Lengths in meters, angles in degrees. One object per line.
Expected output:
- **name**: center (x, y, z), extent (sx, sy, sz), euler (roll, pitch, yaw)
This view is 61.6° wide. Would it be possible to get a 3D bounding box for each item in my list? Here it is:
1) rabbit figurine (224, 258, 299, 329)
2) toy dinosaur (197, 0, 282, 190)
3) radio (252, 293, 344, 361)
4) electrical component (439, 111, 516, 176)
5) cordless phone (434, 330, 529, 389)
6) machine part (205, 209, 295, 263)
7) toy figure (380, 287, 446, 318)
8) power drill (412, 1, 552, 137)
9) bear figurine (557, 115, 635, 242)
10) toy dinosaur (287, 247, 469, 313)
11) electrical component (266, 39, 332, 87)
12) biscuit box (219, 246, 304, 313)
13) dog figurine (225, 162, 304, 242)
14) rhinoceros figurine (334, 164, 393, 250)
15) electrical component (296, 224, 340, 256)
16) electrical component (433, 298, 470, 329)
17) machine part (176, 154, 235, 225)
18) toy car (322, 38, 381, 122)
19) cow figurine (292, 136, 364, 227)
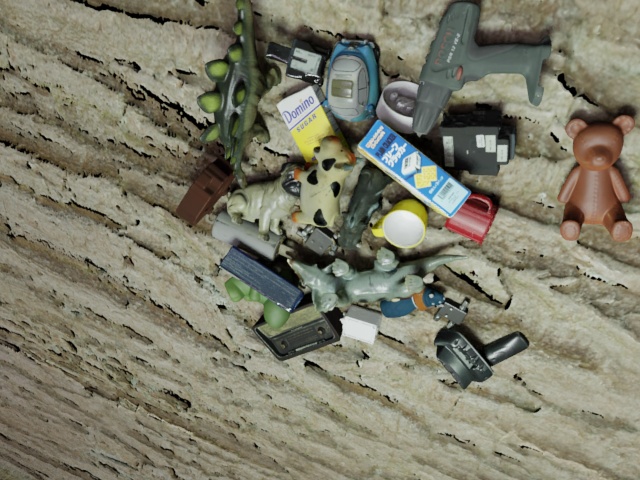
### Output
- **rabbit figurine**: center (-0.124, 0.134, 1.343), extent (0.159, 0.121, 0.170), euler (-39, 72, 2)
- **toy dinosaur**: center (-0.157, -0.298, 1.054), extent (0.105, 0.198, 0.470), euler (14, 126, 11)
- **radio**: center (-0.051, 0.225, 1.400), extent (0.230, 0.073, 0.131), euler (-26, 106, 33)
- **electrical component**: center (0.295, -0.179, 1.002), extent (0.134, 0.058, 0.114), euler (6, 139, 20)
- **cordless phone**: center (0.372, 0.246, 1.241), extent (0.184, 0.089, 0.146), euler (-36, 100, 24)
- **machine part**: center (-0.173, -0.009, 1.309), extent (0.243, 0.079, 0.079), euler (22, 125, 8)
- **toy figure**: center (0.215, 0.141, 1.245), extent (0.155, 0.064, 0.058), euler (-19, 72, 26)
- **power drill**: center (0.278, -0.280, 0.926), extent (0.207, 0.086, 0.231), euler (12, 101, 16)
- **bear figurine**: center (0.486, -0.110, 0.938), extent (0.120, 0.132, 0.195), euler (3, 126, 20)
- **toy dinosaur**: center (0.124, 0.091, 1.213), extent (0.405, 0.192, 0.131), euler (-5, 83, 10)
- **electrical component**: center (-0.042, -0.347, 1.040), extent (0.119, 0.048, 0.074), euler (13, 103, 0)
- **biscuit box**: center (-0.134, 0.093, 1.261), extent (0.203, 0.059, 0.063), euler (33, 84, 5)
- **dog figurine**: center (-0.117, -0.117, 1.220), extent (0.172, 0.121, 0.190), euler (30, 112, 0)
- **rhinoceros figurine**: center (0.091, -0.066, 1.142), extent (0.073, 0.112, 0.190), euler (24, 118, 6)
- **electrical component**: center (-0.002, -0.002, 1.259), extent (0.102, 0.045, 0.078), euler (41, 125, -4)
- **electrical component**: center (0.305, 0.163, 1.242), extent (0.063, 0.021, 0.094), euler (29, 127, 5)
- **machine part**: center (-0.253, -0.113, 1.227), extent (0.056, 0.179, 0.179), euler (38, 126, -4)
- **toy car**: center (0.059, -0.294, 1.023), extent (0.109, 0.103, 0.161), euler (12, 125, 15)
- **cow figurine**: center (0.014, -0.117, 1.099), extent (0.127, 0.085, 0.194), euler (16, 118, 21)
